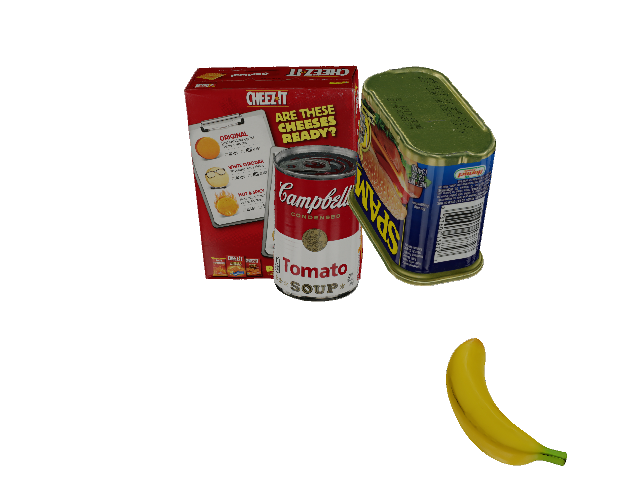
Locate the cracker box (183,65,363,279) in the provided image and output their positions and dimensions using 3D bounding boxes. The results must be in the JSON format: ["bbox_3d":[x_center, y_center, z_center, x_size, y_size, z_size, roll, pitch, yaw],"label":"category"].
[{"bbox_3d":[-0.041,-0.066,1.073,0.164,0.214,0.072,0,30,5],"label":"cracker box"}]

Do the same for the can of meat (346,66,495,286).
[{"bbox_3d":[0.056,-0.039,0.605,0.057,0.084,0.102,-9,39,-16],"label":"can of meat"}]

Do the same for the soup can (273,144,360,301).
[{"bbox_3d":[-0.003,-0.014,0.806,0.068,0.102,0.068,1,24,-1],"label":"soup can"}]

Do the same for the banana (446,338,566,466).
[{"bbox_3d":[0.153,0.151,0.991,0.069,0.037,0.198,7,26,-21],"label":"banana"}]
